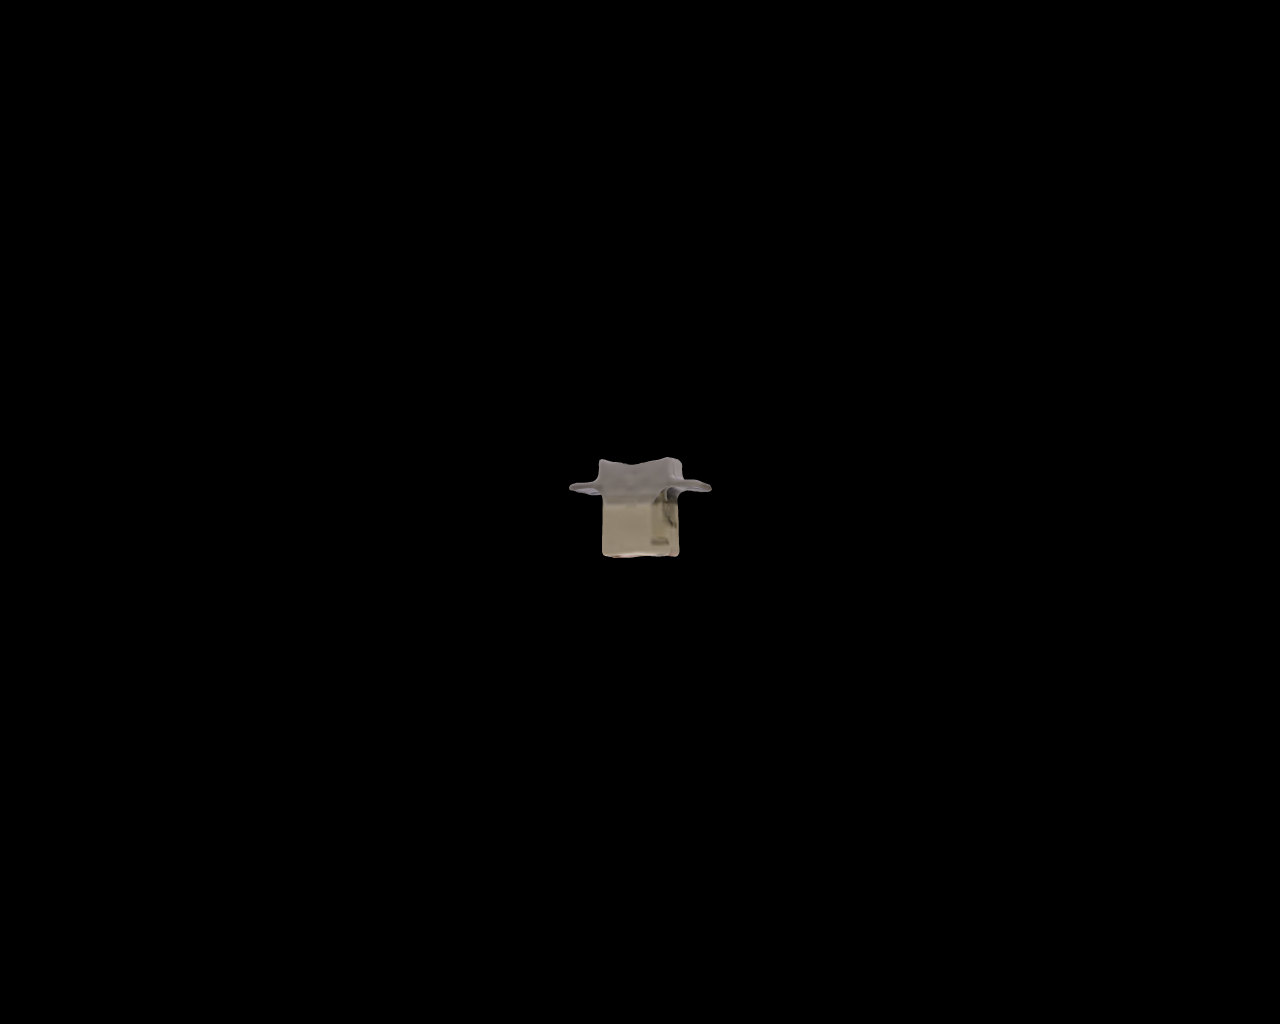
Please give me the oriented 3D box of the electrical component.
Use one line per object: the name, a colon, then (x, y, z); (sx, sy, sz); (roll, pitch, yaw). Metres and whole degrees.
electrical component: (0.001, -0.003, 0.650); (0.081, 0.063, 0.042); (-1, -4, 15)
